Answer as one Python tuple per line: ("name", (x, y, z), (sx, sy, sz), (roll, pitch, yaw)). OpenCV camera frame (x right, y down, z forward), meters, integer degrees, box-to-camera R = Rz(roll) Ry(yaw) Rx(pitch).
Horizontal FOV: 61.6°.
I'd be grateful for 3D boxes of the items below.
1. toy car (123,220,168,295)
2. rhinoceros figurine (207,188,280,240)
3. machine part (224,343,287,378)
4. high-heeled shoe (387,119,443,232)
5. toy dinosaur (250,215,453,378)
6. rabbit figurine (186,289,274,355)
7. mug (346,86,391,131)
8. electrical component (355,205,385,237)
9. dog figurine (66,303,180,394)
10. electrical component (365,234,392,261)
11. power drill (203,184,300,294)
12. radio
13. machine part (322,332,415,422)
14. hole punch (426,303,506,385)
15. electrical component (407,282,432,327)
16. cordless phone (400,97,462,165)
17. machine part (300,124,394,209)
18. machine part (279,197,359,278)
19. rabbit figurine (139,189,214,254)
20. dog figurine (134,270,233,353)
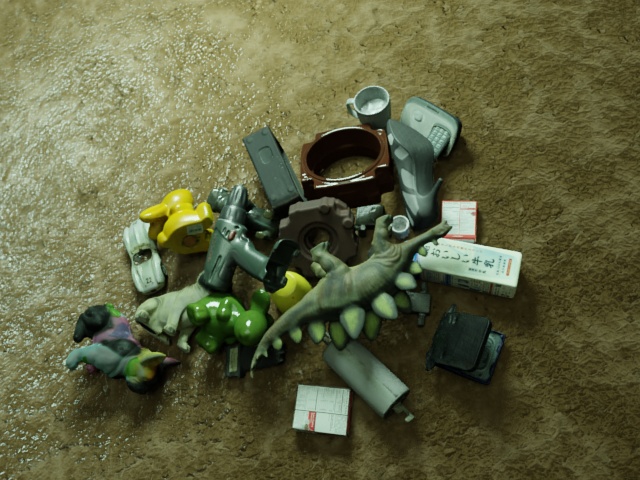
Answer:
("toy car", (-0.419, 0.036, 1.282), (0.073, 0.056, 0.202), (-25, 64, 3))
("rhinoceros figurine", (-0.174, -0.065, 1.237), (0.190, 0.112, 0.073), (24, 103, 9))
("machine part", (-0.137, 0.247, 1.128), (0.139, 0.039, 0.084), (-12, 56, 11))
("high-heeled shoe", (0.193, -0.142, 1.179), (0.086, 0.145, 0.249), (-6, 50, -26))
("toy dinosaur", (0.050, 0.099, 1.032), (0.471, 0.105, 0.199), (-29, 65, 6))
("rabbit figurine", (-0.164, 0.174, 1.110), (0.170, 0.121, 0.159), (12, 26, 42))
("mug", (0.118, -0.295, 1.261), (0.110, 0.107, 0.081), (7, 67, 22))
("electrical component", (0.104, -0.052, 1.192), (0.078, 0.045, 0.102), (7, 69, 19))
("dog figurine", (-0.416, 0.234, 1.170), (0.219, 0.108, 0.191), (0, 64, 10))
("electrical component", (0.132, 0.038, 1.131), (0.048, 0.074, 0.119), (29, 74, 25))
("power drill", (-0.144, 0.007, 1.102), (0.208, 0.086, 0.232), (19, 86, 30))
("radio", (-0.095, -0.143, 1.235), (0.073, 0.131, 0.230), (-28, 63, 4))
("machine part", (0.088, 0.259, 1.042), (0.243, 0.079, 0.079), (39, 81, 26))
("hole punch", (0.280, 0.203, 1.023), (0.116, 0.092, 0.142), (7, 68, 50))
("electrical component", (0.195, 0.130, 1.101), (0.063, 0.021, 0.094), (3, 68, 16))
("cordless phone", (0.222, -0.217, 1.222), (0.147, 0.088, 0.184), (38, 96, 25))
("machine part", (0.059, -0.165, 1.200), (0.201, 0.087, 0.201), (-9, 45, 11))
("machine part", (-0.002, -0.003, 1.139), (0.179, 0.056, 0.179), (1, 111, 4))
("rabbit figurine", (-0.331, -0.048, 1.260), (0.162, 0.121, 0.173), (-18, 50, -7))
("dog figurine", (-0.305, 0.131, 1.200), (0.173, 0.121, 0.190), (21, 59, 19))
